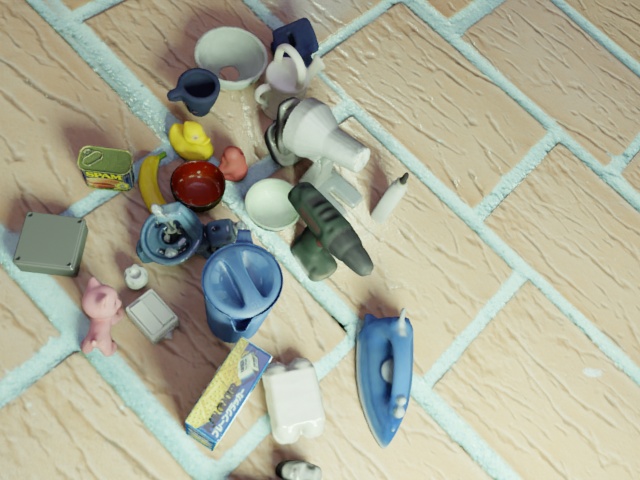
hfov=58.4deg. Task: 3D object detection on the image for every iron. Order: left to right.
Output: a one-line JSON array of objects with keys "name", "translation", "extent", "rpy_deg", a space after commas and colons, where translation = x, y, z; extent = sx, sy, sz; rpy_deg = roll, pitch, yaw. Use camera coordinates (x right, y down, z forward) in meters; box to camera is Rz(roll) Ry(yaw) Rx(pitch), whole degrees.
[{"name": "iron", "translation": [0.141, 0.259, 1.094], "extent": [0.119, 0.141, 0.258], "rpy_deg": [6, 66, -10]}]

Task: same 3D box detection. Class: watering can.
[{"name": "watering can", "translation": [-0.069, -0.364, 1.281], "extent": [0.101, 0.194, 0.173], "rpy_deg": [34, 64, 3]}]

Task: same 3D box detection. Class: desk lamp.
[{"name": "desk lamp", "translation": [0.017, -0.171, 1.208], "extent": [0.203, 0.213, 0.118], "rpy_deg": [41, 65, 7]}]

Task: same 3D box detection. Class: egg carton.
[{"name": "egg carton", "translation": [-0.048, 0.299, 1.073], "extent": [0.107, 0.069, 0.150], "rpy_deg": [-8, 70, -16]}]

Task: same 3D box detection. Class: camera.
[{"name": "camera", "translation": [-0.077, 0.446, 0.986], "extent": [0.137, 0.100, 0.143], "rpy_deg": [18, 65, -5]}]

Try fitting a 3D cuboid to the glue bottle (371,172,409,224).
[{"name": "glue bottle", "translation": [0.160, -0.100, 1.234], "extent": [0.037, 0.173, 0.078], "rpy_deg": [33, 64, 3]}]

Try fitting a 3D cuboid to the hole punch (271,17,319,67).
[{"name": "hole punch", "translation": [-0.063, -0.470, 1.385], "extent": [0.101, 0.091, 0.108], "rpy_deg": [-13, 71, -18]}]

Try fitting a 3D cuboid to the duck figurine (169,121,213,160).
[{"name": "duck figurine", "translation": [-0.278, -0.225, 1.234], "extent": [0.104, 0.086, 0.078], "rpy_deg": [34, 64, 3]}]

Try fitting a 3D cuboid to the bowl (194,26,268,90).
[{"name": "bowl", "translation": [-0.207, -0.410, 1.335], "extent": [0.167, 0.074, 0.167], "rpy_deg": [5, 66, -11]}]

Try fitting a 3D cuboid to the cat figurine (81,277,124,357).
[{"name": "cat figurine", "translation": [-0.397, 0.137, 1.034], "extent": [0.067, 0.117, 0.128], "rpy_deg": [6, 66, -10]}]

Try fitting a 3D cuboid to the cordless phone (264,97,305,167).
[{"name": "cordless phone", "translation": [-0.044, -0.254, 1.245], "extent": [0.148, 0.185, 0.094], "rpy_deg": [-36, 79, -23]}]

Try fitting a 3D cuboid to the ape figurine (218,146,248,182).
[{"name": "ape figurine", "translation": [-0.189, -0.170, 1.228], "extent": [0.078, 0.092, 0.076], "rpy_deg": [-40, 80, -24]}]

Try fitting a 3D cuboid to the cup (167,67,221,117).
[{"name": "cup", "translation": [-0.279, -0.313, 1.266], "extent": [0.118, 0.095, 0.091], "rpy_deg": [-24, 74, -21]}]

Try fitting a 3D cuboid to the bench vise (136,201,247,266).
[{"name": "bench vise", "translation": [-0.247, -0.031, 1.084], "extent": [0.208, 0.219, 0.121], "rpy_deg": [-25, 75, -21]}]

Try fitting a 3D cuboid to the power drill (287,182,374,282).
[{"name": "power drill", "translation": [0.010, 0.004, 1.135], "extent": [0.076, 0.208, 0.229], "rpy_deg": [-31, 77, -22]}]
